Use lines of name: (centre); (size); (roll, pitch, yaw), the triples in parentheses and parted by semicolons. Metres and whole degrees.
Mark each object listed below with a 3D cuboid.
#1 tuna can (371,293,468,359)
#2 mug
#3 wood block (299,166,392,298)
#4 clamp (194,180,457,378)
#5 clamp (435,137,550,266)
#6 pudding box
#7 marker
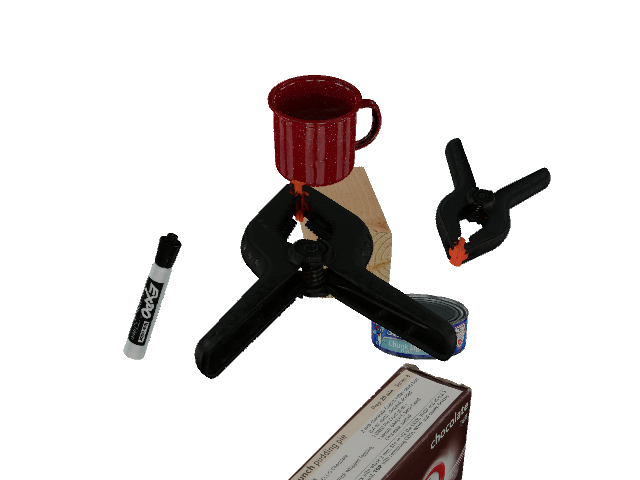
tuna can: (0.087, 0.076, 0.947); (0.086, 0.034, 0.086); (1, 15, 0)
mug: (0.006, -0.110, 1.071); (0.117, 0.081, 0.093); (-13, 40, -17)
wood block: (0.029, -0.015, 1.391); (0.090, 0.090, 0.206); (-2, 27, -7)
clamp: (0.004, 0.022, 0.739); (0.164, 0.036, 0.210); (1, 33, 0)
clamp: (0.164, -0.045, 1.154); (0.120, 0.039, 0.171); (23, 49, 21)
pudding box: (0.020, 0.119, 0.453); (0.039, 0.090, 0.113); (20, 38, 27)
marker: (-0.144, 0.048, 0.915); (0.020, 0.121, 0.020); (18, 22, -8)
